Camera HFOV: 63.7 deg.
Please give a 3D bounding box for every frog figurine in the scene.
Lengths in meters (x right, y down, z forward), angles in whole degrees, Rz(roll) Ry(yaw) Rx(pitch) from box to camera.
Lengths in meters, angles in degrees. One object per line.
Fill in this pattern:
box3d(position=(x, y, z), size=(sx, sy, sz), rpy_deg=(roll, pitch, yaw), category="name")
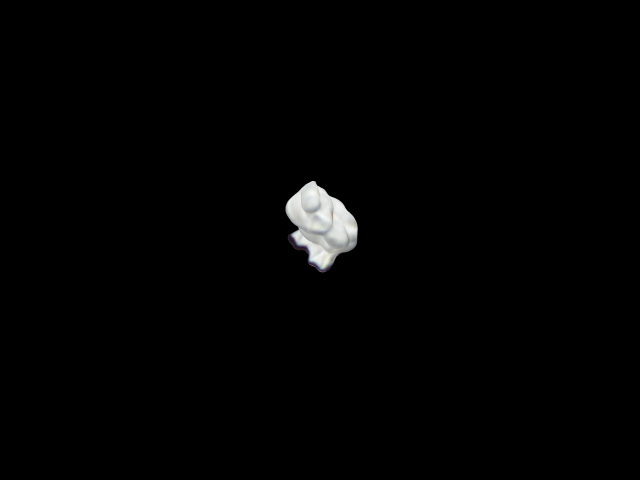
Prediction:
box3d(position=(0.003, -0.043, 0.850), size=(0.123, 0.155, 0.140), rpy_deg=(-10, 44, -10), category="frog figurine")
